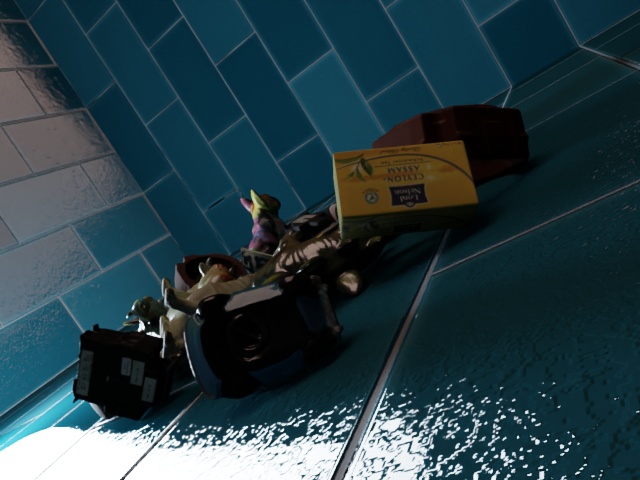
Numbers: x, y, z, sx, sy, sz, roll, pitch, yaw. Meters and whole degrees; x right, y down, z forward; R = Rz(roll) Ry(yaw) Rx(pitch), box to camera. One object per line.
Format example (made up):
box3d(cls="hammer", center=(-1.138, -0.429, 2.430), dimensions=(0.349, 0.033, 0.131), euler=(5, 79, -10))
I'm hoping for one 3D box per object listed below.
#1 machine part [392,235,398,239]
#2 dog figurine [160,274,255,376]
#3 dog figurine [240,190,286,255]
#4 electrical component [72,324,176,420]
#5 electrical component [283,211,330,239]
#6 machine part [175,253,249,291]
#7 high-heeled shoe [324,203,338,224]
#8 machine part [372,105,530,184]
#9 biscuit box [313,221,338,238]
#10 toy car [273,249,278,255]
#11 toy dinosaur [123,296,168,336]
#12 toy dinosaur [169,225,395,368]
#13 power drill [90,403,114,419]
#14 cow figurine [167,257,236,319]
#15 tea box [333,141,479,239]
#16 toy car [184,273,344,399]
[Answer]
box3d(cls="machine part", center=(0.101, -0.043, 0.981), dimensions=(0.079, 0.079, 0.243), euler=(-32, 7, 3))
box3d(cls="dog figurine", center=(-0.170, 0.142, 0.909), dimensions=(0.190, 0.172, 0.121), euler=(4, 18, -20))
box3d(cls="dog figurine", center=(-0.162, -0.028, 1.497), dimensions=(0.191, 0.219, 0.108), euler=(-36, 4, -35))
box3d(cls="electrical component", center=(-0.283, 0.194, 0.784), dimensions=(0.058, 0.134, 0.114), euler=(-70, -5, -76))
box3d(cls="electrical component", center=(-0.015, -0.025, 1.109), dimensions=(0.075, 0.047, 0.119), euler=(-33, 19, -29))
box3d(cls="machine part", center=(-0.245, 0.094, 1.229), dimensions=(0.179, 0.179, 0.056), euler=(-45, -27, -62))
box3d(cls="high-heeled shoe", center=(-0.002, -0.004, 1.189), dimensions=(0.145, 0.086, 0.249), euler=(-38, 4, -15))
box3d(cls="machine part", center=(0.199, -0.137, 0.835), dimensions=(0.201, 0.087, 0.201), euler=(-5, -9, -27))
box3d(cls="biscuit box", center=(-0.009, 0.032, 1.007), dimensions=(0.203, 0.062, 0.059), euler=(-37, 6, -35))
box3d(cls="toy car", center=(-0.045, 0.008, 1.378), dimensions=(0.202, 0.056, 0.073), euler=(-30, 7, 17))
box3d(cls="toy dinosaur", center=(-0.348, 0.177, 1.347), dimensions=(0.192, 0.131, 0.405), euler=(-32, 0, 1))
box3d(cls="toy dinosaur", center=(-0.035, 0.055, 0.797), dimensions=(0.471, 0.105, 0.198), euler=(-35, 9, 19))
box3d(cls="power drill", center=(-0.326, 0.233, 0.992), dimensions=(0.207, 0.086, 0.232), euler=(-13, 22, 49))
box3d(cls="cow figurine", center=(-0.232, 0.120, 1.062), dimensions=(0.195, 0.085, 0.127), euler=(-36, 40, 37))
box3d(cls="tea box", center=(0.104, -0.063, 0.686), dimensions=(0.170, 0.098, 0.068), euler=(-7, -26, -2))
box3d(cls="toy car", center=(-0.056, 0.099, 0.579), dimensions=(0.162, 0.109, 0.103), euler=(-23, -10, 3))
